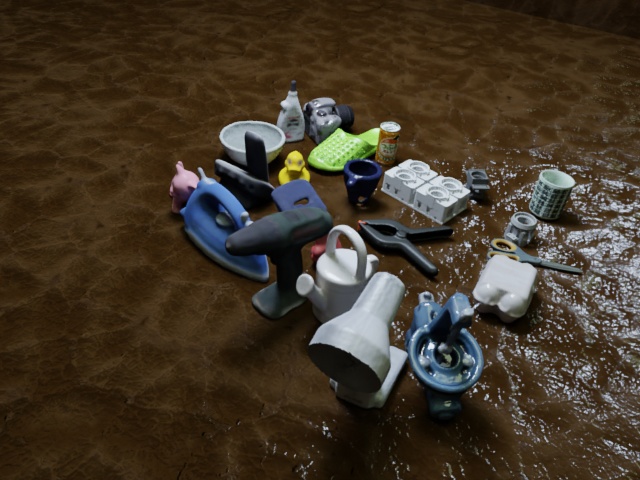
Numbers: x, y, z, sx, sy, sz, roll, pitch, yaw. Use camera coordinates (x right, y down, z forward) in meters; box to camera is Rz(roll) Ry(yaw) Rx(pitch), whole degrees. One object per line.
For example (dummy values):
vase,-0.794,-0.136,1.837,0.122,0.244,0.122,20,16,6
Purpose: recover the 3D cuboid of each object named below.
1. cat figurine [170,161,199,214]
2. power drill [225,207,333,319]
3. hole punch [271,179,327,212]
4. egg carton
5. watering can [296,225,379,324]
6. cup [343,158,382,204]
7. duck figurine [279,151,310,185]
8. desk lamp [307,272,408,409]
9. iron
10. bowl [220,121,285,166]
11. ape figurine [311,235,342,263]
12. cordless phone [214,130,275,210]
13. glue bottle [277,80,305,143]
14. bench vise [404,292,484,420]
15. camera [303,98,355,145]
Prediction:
cat figurine,-0.303,-0.125,1.279,0.067,0.118,0.127,-8,41,-16
power drill,-0.073,0.038,1.034,0.075,0.208,0.230,34,47,31
hole punch,-0.044,-0.072,1.268,0.109,0.091,0.100,-27,49,-34
egg carton,0.368,0.094,1.133,0.107,0.069,0.150,21,41,18
watering can,0.038,0.064,1.028,0.100,0.194,0.173,23,42,21
cup,0.091,-0.125,1.348,0.091,0.095,0.118,21,41,18
duck figurine,-0.061,-0.177,1.400,0.077,0.086,0.104,5,39,-1
desk lamp,0.069,0.165,0.890,0.117,0.214,0.203,21,41,18
iron,-0.182,-0.037,1.166,0.119,0.141,0.257,-26,49,-33
bowl,-0.172,-0.236,1.468,0.167,0.075,0.167,4,39,-3
ape figurine,0.011,0.004,1.180,0.076,0.092,0.078,25,43,22
cordless phone,-0.174,-0.179,1.309,0.147,0.185,0.094,25,43,23
glue bottle,-0.076,-0.346,1.538,0.078,0.173,0.037,-15,43,-24
bench vise,0.186,0.149,0.921,0.122,0.220,0.207,-11,42,-20
camera,0.033,-0.341,1.604,0.137,0.101,0.142,-12,42,-21
